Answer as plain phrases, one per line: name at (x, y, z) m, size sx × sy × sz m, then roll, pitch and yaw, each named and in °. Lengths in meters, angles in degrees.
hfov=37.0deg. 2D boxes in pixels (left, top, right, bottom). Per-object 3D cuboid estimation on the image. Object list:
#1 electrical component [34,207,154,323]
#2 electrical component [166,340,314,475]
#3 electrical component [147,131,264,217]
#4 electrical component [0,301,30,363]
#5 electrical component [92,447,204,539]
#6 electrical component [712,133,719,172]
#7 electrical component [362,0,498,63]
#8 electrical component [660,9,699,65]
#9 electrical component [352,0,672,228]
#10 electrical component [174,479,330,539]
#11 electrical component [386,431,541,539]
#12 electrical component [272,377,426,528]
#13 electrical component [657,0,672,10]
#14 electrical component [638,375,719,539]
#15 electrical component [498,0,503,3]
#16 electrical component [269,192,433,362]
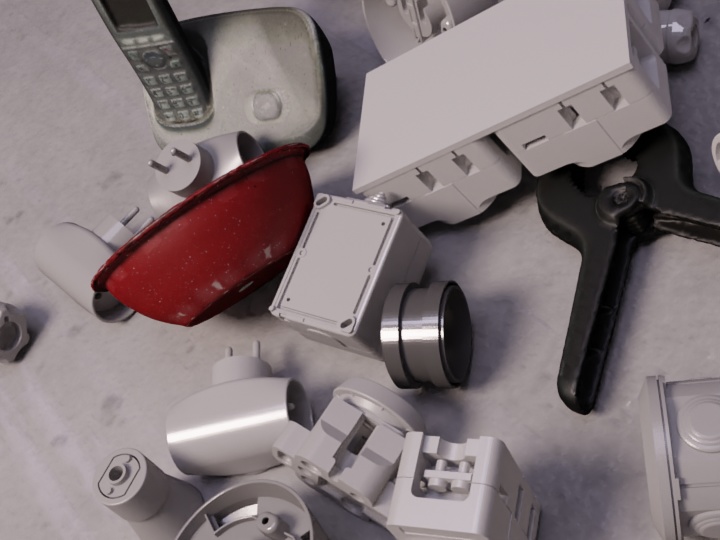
electrical component at (-0.178, -0.012, 0.758) m, size 0.077 × 0.044 × 0.079 m, roll 31°, pitch 74°, yaw 37°
electrical component at (-0.071, 0.078, 0.646) m, size 0.077 × 0.044 × 0.079 m, roll -14°, pitch 53°, yaw 15°
electrical component at (-0.113, -0.066, 0.737) m, size 0.077 × 0.079 × 0.043 m, roll -24°, pitch 68°, yaw 20°
electrical component at (-0.269, 0.040, 0.763) m, size 0.062 × 0.043 × 0.043 m, roll 13°, pitch 63°, yaw 32°
electrical component at (-0.124, 0.130, 0.620) m, size 0.044 × 0.065 × 0.044 m, roll -12°, pitch 53°, yaw 16°
electrical component at (0.236, -0.068, 0.605) m, size 0.047 × 0.055 × 0.055 m, roll -37°, pitch 50°, yaw -8°
electrical component at (0.047, -0.182, 0.744) m, size 0.064 × 0.099 × 0.099 m, roll -41°, pitch 50°, yaw -15°
electrical component at (0.186, -0.150, 0.698) m, size 0.061 × 0.035 × 0.035 m, roll 4°, pitch 59°, yaw 29°
electrical component at (0.091, -0.105, 0.660) m, size 0.186 × 0.060 × 0.105 m, roll -22°, pitch 45°, yaw 32°
electrical component at (-0.059, 0.163, 0.568) m, size 0.099 × 0.064 × 0.099 m, roll -12°, pitch 53°, yaw 16°
electrical component at (0.052, 0.125, 0.528) m, size 0.050 × 0.089 × 0.055 m, roll 0°, pitch 57°, yaw 24°
electrical component at (0.000, 0.097, 0.591) m, size 0.078 × 0.058 × 0.057 m, roll 30°, pitch 66°, yaw 11°
electrical component at (0.199, -0.206, 0.726) m, size 0.040 × 0.040 × 0.078 m, roll 12°, pitch 63°, yaw 31°
electrical component at (0.162, 0.089, 0.512) m, size 0.051 × 0.080 × 0.080 m, roll -7°, pitch 55°, yaw 14°
electrical component at (0.146, -0.230, 0.760) m, size 0.074 × 0.052 × 0.138 m, roll 3°, pitch 58°, yaw 26°
electrical component at (0.000, 0.000, 0.650) m, size 0.062 × 0.061 × 0.096 m, roll 14°, pitch 74°, yaw 32°
